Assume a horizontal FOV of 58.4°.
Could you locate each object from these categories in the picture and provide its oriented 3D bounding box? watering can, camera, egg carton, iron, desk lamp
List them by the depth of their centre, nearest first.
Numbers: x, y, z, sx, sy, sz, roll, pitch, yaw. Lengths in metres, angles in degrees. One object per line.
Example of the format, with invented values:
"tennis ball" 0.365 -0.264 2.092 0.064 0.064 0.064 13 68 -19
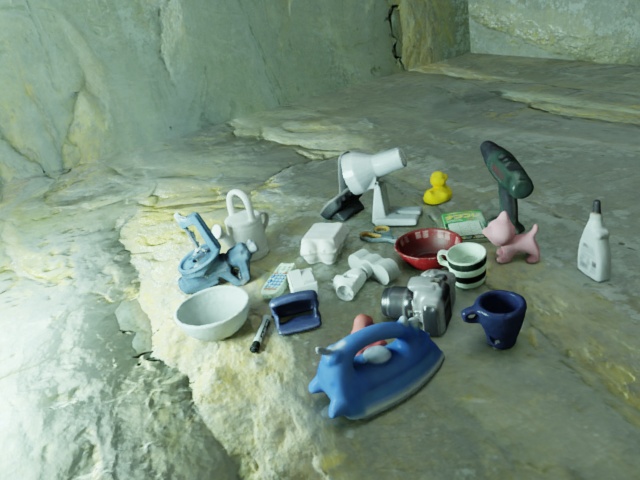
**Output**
"iron" 0.105 0.199 0.993 0.259 0.142 0.118 -21 28 -21
"camera" 0.201 0.115 1.176 0.136 0.101 0.143 2 28 24
"egg carton" 0.014 0.005 1.507 0.107 0.069 0.150 0 28 20
"watering can" -0.209 -0.042 1.544 0.100 0.194 0.173 2 28 24
"desk lamp" 0.173 -0.154 1.606 0.202 0.214 0.118 0 28 20

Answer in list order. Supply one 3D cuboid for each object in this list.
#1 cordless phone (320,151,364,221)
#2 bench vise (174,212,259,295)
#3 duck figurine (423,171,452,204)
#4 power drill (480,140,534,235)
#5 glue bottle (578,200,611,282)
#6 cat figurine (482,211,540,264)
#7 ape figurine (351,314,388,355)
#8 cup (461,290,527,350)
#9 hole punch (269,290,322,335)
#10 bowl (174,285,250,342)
"cordless phone" 0.058 -0.161 1.696 0.093 0.185 0.148 9 32 35
"bench vise" -0.269 0.015 1.420 0.208 0.220 0.121 -23 28 -23
"duck figurine" 0.347 -0.160 1.700 0.077 0.086 0.105 16 37 43
"power drill" 0.463 -0.126 1.445 0.075 0.209 0.229 -13 26 -4
"glue bottle" 0.574 -0.003 1.193 0.037 0.173 0.078 -14 26 -7
"cat figurine" 0.440 -0.009 1.319 0.127 0.118 0.067 -3 27 15
"ape figurine" 0.088 0.183 1.089 0.076 0.092 0.077 -16 26 -11
"cup" 0.320 0.155 1.054 0.117 0.095 0.091 -10 26 0
"hole punch" -0.057 0.140 1.234 0.108 0.091 0.101 -13 26 -4
"bowl" -0.227 0.172 1.253 0.167 0.075 0.167 -8 26 4
